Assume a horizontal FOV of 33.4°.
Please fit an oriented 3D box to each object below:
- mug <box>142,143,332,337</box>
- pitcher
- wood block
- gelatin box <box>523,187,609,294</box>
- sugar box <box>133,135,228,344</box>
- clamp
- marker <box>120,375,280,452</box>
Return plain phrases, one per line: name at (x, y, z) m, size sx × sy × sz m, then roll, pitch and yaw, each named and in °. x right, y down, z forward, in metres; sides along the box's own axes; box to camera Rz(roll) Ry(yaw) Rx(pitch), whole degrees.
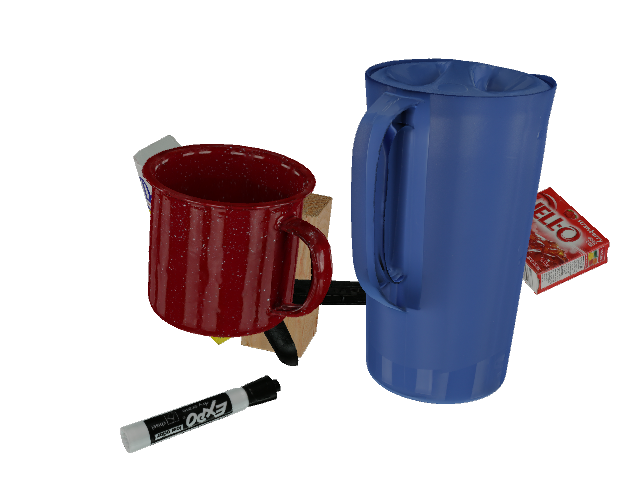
mug at (-0.043, 0.004, 0.581) m, size 0.117 × 0.081 × 0.093 m, roll 20°, pitch 27°, yaw 29°
pitcher at (0.086, -0.005, 0.777) m, size 0.149 × 0.243 × 0.145 m, roll 0°, pitch 20°, yaw -6°
wood block at (-0.047, 0.042, 1.460) m, size 0.090 × 0.206 × 0.090 m, roll 11°, pitch 22°, yaw 10°
gelatin box at (0.195, -0.002, 0.930) m, size 0.073 × 0.030 × 0.089 m, roll -22°, pitch 44°, yaw -13°
sugar box at (-0.111, 0.003, 0.938) m, size 0.048 × 0.176 × 0.093 m, roll -31°, pitch 50°, yaw -17°
clamp at (-0.061, 0.065, 1.160) m, size 0.210 × 0.036 × 0.164 m, roll 16°, pitch 31°, yaw 25°
marker at (-0.083, 0.122, 0.762) m, size 0.120 × 0.020 × 0.020 m, roll -17°, pitch 7°, yaw -26°
